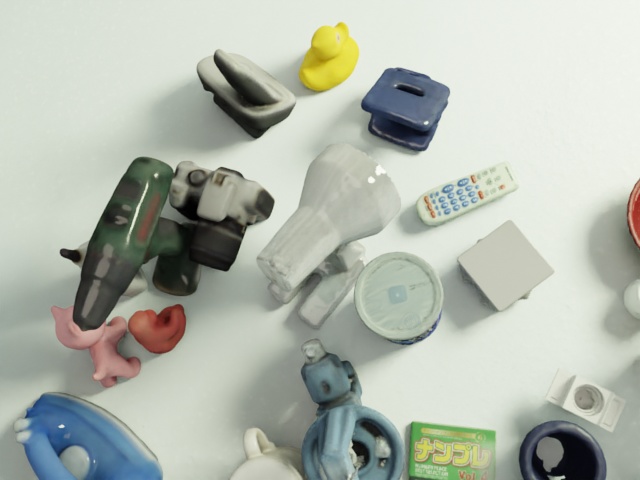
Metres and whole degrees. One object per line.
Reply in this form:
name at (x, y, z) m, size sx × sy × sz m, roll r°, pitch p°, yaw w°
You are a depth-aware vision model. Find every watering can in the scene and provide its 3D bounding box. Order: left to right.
watering can at (-0.059, 0.313, 0.674) m, size 0.101 × 0.194 × 0.172 m, roll -41°, pitch 73°, yaw 0°

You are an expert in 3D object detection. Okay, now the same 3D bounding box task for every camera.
camera at (-0.156, -0.033, 0.820) m, size 0.143 × 0.101 × 0.137 m, roll 16°, pitch 81°, yaw 14°

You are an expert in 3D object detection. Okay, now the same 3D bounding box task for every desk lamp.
desk lamp at (0.007, 0.003, 0.720) m, size 0.117 × 0.214 × 0.203 m, roll 37°, pitch 87°, yaw 17°

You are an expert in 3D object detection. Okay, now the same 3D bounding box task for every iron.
iron at (-0.330, 0.295, 0.760) m, size 0.258 × 0.141 × 0.119 m, roll 38°, pitch 87°, yaw 17°

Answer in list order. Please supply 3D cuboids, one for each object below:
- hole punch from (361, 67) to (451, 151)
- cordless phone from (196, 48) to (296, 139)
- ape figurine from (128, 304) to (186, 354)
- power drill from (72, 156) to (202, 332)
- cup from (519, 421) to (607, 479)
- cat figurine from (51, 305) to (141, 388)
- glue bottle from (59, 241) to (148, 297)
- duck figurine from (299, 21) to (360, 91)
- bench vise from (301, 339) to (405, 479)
hole punch at (0.120, -0.195, 0.806) m, size 0.108 × 0.091 × 0.101 m, roll 23°, pitch 83°, yaw 15°
cordless phone at (-0.121, -0.238, 0.815) m, size 0.147 × 0.185 × 0.094 m, roll 39°, pitch 87°, yaw 17°
ape figurine at (-0.235, 0.121, 0.806) m, size 0.077 × 0.092 × 0.076 m, roll 8°, pitch 79°, yaw 13°
power drill at (-0.231, 0.015, 0.768) m, size 0.075 × 0.209 × 0.230 m, roll 9°, pitch 79°, yaw 13°
cup at (0.269, 0.268, 0.671) m, size 0.091 × 0.095 × 0.118 m, roll 33°, pitch 86°, yaw 16°
cat figurine at (-0.322, 0.143, 0.805) m, size 0.067 × 0.118 × 0.127 m, roll -28°, pitch 74°, yaw 4°
glue bottle at (-0.305, 0.033, 0.797) m, size 0.037 × 0.173 × 0.078 m, roll -30°, pitch 73°, yaw 4°
duck figurine at (0.008, -0.279, 0.850) m, size 0.104 × 0.086 × 0.077 m, roll -43°, pitch 73°, yaw 0°
bench vise at (0.012, 0.223, 0.667) m, size 0.121 × 0.220 × 0.207 m, roll -42°, pitch 73°, yaw 0°
